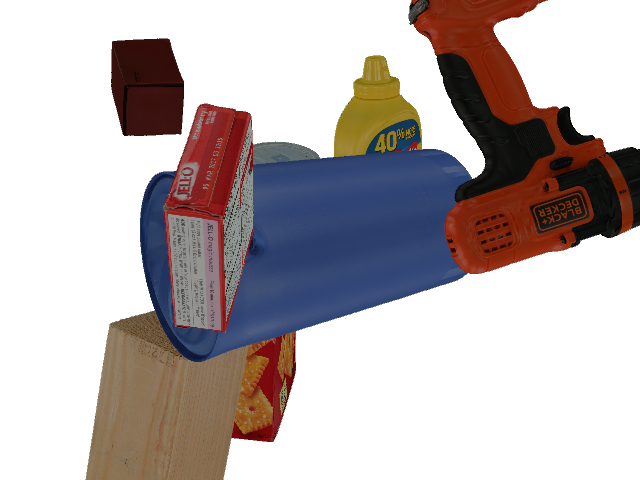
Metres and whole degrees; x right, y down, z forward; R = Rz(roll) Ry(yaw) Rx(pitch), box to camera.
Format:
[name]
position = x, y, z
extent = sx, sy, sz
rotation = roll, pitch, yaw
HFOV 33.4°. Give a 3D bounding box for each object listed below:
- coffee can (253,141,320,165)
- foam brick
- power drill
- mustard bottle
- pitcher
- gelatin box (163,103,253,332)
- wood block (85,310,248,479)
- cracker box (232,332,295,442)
[coffee can]
position = -0.055, -0.044, 1.379
extent = 0.103, 0.140, 0.103
rotation = 3, 28, -2
[foam brick]
position = -0.151, -0.133, 0.924
extent = 0.053, 0.051, 0.078
rotation = -4, 40, -16
[power drill]
position = 0.147, -0.089, 0.669
extent = 0.184, 0.187, 0.057
rotation = -18, -1, -5
[mustard bottle]
position = 0.054, -0.071, 0.964
extent = 0.096, 0.192, 0.058
rotation = -23, 28, -40
[pitcher]
position = -0.007, 0.001, 0.799
extent = 0.242, 0.145, 0.149
rotation = -11, 36, -30
[gelatin box]
position = -0.054, -0.010, 0.527
extent = 0.030, 0.073, 0.089
rotation = 7, -42, 4
[wood block]
position = -0.139, 0.173, 0.932
extent = 0.090, 0.206, 0.090
rotation = 20, 18, 28
[cracker box]
position = -0.061, 0.071, 1.091
extent = 0.072, 0.214, 0.164
rotation = 6, 23, 5
